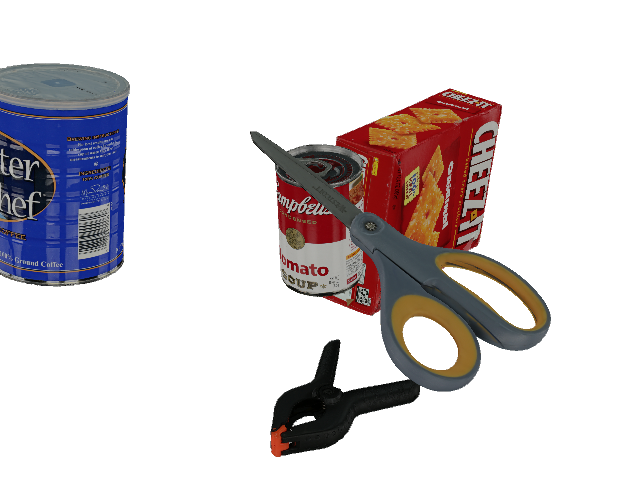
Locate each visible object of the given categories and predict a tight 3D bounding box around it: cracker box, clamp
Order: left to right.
[{"bbox_3d":[0.004,0.159,1.090,0.171,0.039,0.120,-22,33,-35],"label":"clamp"},{"bbox_3d":[0.091,-0.042,1.033,0.072,0.164,0.213,22,30,29],"label":"cracker box"}]

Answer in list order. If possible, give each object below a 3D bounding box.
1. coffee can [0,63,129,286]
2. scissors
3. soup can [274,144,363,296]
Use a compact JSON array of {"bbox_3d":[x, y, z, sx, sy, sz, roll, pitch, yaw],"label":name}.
[{"bbox_3d":[-0.195,-0.051,0.792,0.103,0.140,0.103,5,22,-2],"label":"coffee can"},{"bbox_3d":[0.023,0.011,0.565,0.202,0.016,0.096,28,52,15],"label":"scissors"},{"bbox_3d":[0.000,-0.016,0.840,0.068,0.102,0.068,-1,32,0],"label":"soup can"}]
